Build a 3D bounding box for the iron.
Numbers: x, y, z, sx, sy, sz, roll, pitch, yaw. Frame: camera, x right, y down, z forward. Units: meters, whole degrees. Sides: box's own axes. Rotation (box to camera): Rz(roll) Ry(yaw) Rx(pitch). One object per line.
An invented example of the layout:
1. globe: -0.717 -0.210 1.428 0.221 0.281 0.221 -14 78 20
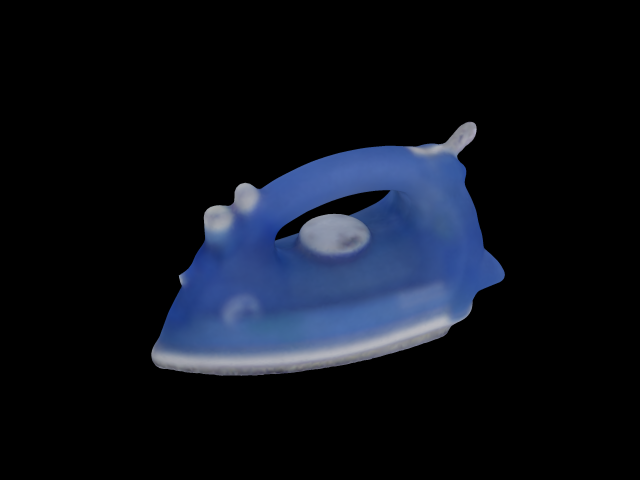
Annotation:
1. iron: 0.004 0.001 0.400 0.259 0.141 0.118 -14 36 -20
